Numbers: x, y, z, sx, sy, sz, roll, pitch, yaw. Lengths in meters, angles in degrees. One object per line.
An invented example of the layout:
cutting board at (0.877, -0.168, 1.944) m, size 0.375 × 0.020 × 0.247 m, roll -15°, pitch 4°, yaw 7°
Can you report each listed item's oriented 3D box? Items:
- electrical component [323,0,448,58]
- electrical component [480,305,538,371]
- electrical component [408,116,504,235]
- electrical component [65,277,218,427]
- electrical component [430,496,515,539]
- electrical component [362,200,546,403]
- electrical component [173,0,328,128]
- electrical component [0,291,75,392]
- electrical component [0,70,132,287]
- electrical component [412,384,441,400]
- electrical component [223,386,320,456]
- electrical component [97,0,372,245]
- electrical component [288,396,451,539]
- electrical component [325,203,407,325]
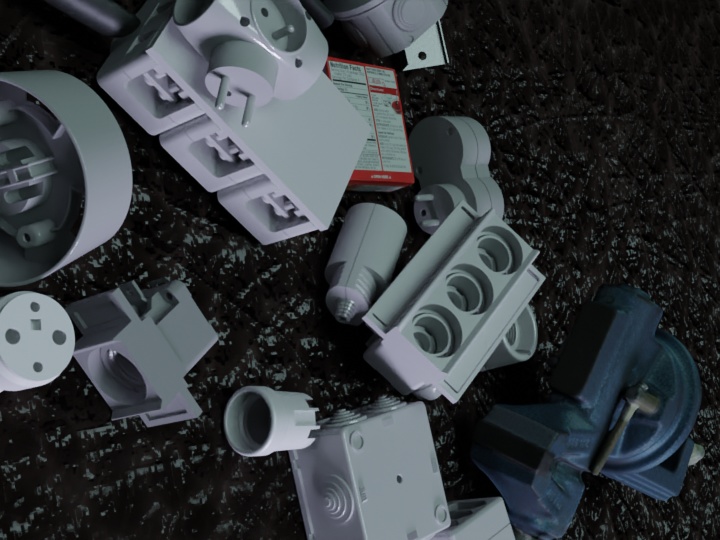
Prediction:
electrical component at (0.019, -0.194, 0.764) m, size 0.051 × 0.080 × 0.080 m, roll 50°, pitch 46°, yaw -34°
electrical component at (0.101, 0.047, 0.810) m, size 0.055 × 0.047 × 0.055 m, roll 17°, pitch 66°, yaw -45°
electrical component at (0.065, -0.046, 0.793) m, size 0.074 × 0.052 × 0.138 m, roll -9°, pitch 86°, yaw -49°
electrical component at (-0.113, 0.041, 0.574) m, size 0.081 × 0.042 × 0.063 m, roll 60°, pitch 41°, yaw -18°
electrical component at (0.073, 0.203, 0.732) m, size 0.066 × 0.047 × 0.076 m, roll -19°, pitch 92°, yaw -50°
electrical component at (0.059, 0.023, 0.713) m, size 0.079 × 0.063 × 0.121 m, roll 43°, pitch 56°, yaw -3°
electrical component at (-0.061, -0.114, 0.578) m, size 0.077 × 0.044 × 0.079 m, roll 32°, pitch 56°, yaw -39°
electrical component at (-0.167, 0.035, 0.504) m, size 0.045 × 0.055 × 0.045 m, roll 17°, pitch 66°, yaw -45°
electrical component at (-0.160, -0.045, 0.507) m, size 0.064 × 0.099 × 0.099 m, roll -31°, pitch 102°, yaw -55°
electrical component at (0.038, 0.059, 0.745) m, size 0.061 × 0.035 × 0.035 m, roll 53°, pitch 45°, yaw -20°
electrical component at (-0.051, 0.089, 0.633) m, size 0.046 × 0.040 × 0.040 m, roll 11°, pitch 71°, yaw -53°
electrical component at (-0.073, -0.097, 0.644) m, size 0.150 × 0.062 × 0.089 m, roll 46°, pitch 49°, yaw -30°
electrical component at (0.008, 0.133, 0.678) m, size 0.100 × 0.048 × 0.099 m, roll -10°, pitch 86°, yaw -49°
electrical component at (0.000, 0.000, 0.713) m, size 0.043 × 0.043 × 0.081 m, roll 44°, pitch 50°, yaw -32°
